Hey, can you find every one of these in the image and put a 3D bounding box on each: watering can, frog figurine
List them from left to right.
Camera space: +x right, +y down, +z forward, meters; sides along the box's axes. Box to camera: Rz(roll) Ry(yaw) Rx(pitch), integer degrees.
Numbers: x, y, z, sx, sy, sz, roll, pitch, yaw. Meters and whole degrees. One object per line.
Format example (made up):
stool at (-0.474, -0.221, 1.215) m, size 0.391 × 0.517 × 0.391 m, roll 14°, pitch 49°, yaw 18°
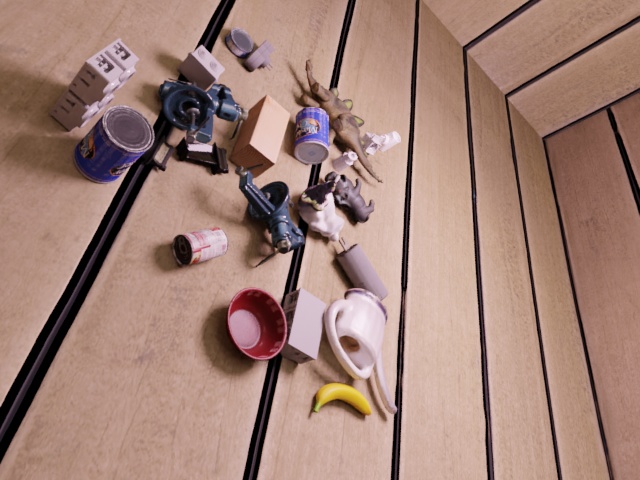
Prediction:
frog figurine at (0.004, -0.073, 1.450) m, size 0.141 × 0.122 × 0.155 m, roll -86°, pitch 168°, yaw -45°
watering can at (0.122, 0.274, 1.346) m, size 0.343 × 0.103 × 0.229 m, roll 54°, pitch 38°, yaw -24°
